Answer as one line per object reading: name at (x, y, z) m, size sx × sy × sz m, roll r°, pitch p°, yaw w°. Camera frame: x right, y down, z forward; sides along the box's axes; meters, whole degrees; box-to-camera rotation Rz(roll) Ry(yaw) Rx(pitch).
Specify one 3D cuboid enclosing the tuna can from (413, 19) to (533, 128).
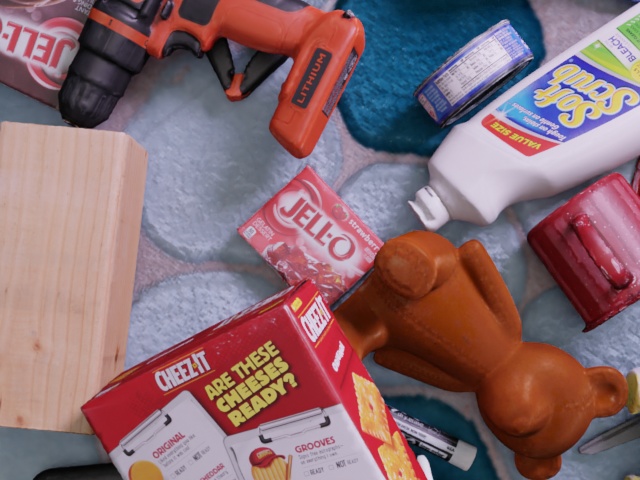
tuna can at (0.110, -0.118, 0.767) m, size 0.086 × 0.086 × 0.034 m, roll -37°, pitch 87°, yaw -2°

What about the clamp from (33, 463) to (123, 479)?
clamp at (-0.095, 0.175, 0.772) m, size 0.164 × 0.036 × 0.210 m, roll 44°, pitch 89°, yaw 1°

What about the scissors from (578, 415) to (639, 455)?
scissors at (0.296, 0.129, 0.777) m, size 0.201 × 0.016 × 0.096 m, roll -37°, pitch 85°, yaw -2°

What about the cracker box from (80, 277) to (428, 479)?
cracker box at (-0.027, 0.155, 0.697) m, size 0.164 × 0.072 × 0.213 m, roll -27°, pitch 96°, yaw 19°

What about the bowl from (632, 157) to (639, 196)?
bowl at (0.312, -0.030, 0.771) m, size 0.162 × 0.055 × 0.162 m, roll 0°, pitch 85°, yaw 1°

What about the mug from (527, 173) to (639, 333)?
mug at (0.197, 0.007, 0.743) m, size 0.093 × 0.117 × 0.081 m, roll -38°, pitch 80°, yaw 18°

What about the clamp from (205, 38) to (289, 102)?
clamp at (-0.038, -0.189, 0.801) m, size 0.120 × 0.039 × 0.171 m, roll 2°, pitch 92°, yaw 6°

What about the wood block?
wood block at (-0.183, 0.028, 0.760) m, size 0.090 × 0.091 × 0.206 m, roll 5°, pitch 85°, yaw 2°

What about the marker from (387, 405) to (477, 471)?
marker at (0.056, 0.134, 0.781) m, size 0.121 × 0.020 × 0.020 m, roll 26°, pitch 86°, yaw 3°

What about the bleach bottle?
bleach bottle at (0.179, -0.079, 0.767) m, size 0.251 × 0.068 × 0.103 m, roll -33°, pitch 60°, yaw 0°

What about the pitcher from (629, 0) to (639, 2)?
pitcher at (0.223, -0.258, 0.764) m, size 0.243 × 0.145 × 0.149 m, roll -12°, pitch 73°, yaw 4°

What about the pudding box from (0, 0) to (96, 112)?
pudding box at (-0.221, -0.158, 0.802) m, size 0.113 × 0.039 × 0.090 m, roll 25°, pitch 86°, yaw 3°

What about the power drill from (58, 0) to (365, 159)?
power drill at (-0.077, -0.132, 0.756) m, size 0.188 × 0.057 × 0.184 m, roll 28°, pitch 95°, yaw 7°

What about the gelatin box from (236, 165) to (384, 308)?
gelatin box at (-0.005, 0.001, 0.788) m, size 0.073 × 0.030 × 0.089 m, roll -43°, pitch 86°, yaw -2°
